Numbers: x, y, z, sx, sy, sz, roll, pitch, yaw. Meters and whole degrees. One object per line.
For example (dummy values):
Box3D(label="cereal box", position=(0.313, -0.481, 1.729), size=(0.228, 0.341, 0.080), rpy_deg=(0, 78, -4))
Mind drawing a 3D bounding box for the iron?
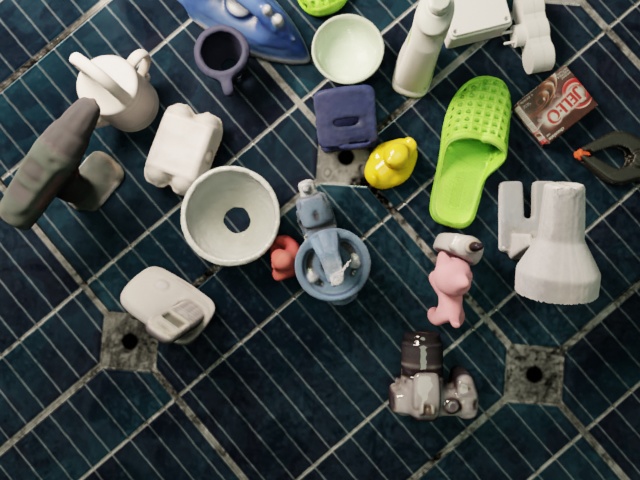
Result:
Box3D(label="iron", position=(-0.126, -0.394, 0.958), size=(0.258, 0.141, 0.119), rpy_deg=(33, 88, 2))

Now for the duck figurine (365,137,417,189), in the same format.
Box3D(label="duck figurine", position=(0.123, -0.134, 0.969), size=(0.104, 0.086, 0.077), rpy_deg=(-41, 87, -1))

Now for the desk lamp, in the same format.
Box3D(label="desk lamp", position=(0.352, -0.005, 0.895), size=(0.118, 0.213, 0.203), rpy_deg=(-1, 87, 1))

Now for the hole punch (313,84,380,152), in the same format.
Box3D(label="hole punch", position=(0.046, -0.204, 0.972), size=(0.108, 0.091, 0.101), rpy_deg=(-7, 87, 1))

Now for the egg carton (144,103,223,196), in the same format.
Box3D(label="egg carton", position=(-0.233, -0.154, 0.985), size=(0.107, 0.069, 0.150), rpy_deg=(19, 88, 2))

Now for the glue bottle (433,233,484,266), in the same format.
Box3D(label="glue bottle", position=(0.232, 0.012, 0.917), size=(0.078, 0.173, 0.037), rpy_deg=(22, 88, 2))

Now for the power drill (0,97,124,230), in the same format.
Box3D(label="power drill", position=(-0.398, -0.113, 0.917), size=(0.075, 0.208, 0.230), rpy_deg=(39, 89, 3))

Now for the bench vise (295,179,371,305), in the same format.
Box3D(label="bench vise", position=(-0.002, 0.010, 0.898), size=(0.121, 0.219, 0.207), rpy_deg=(-36, 87, -1))

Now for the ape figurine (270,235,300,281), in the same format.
Box3D(label="ape figurine", position=(-0.059, 0.033, 0.962), size=(0.076, 0.092, 0.078), rpy_deg=(25, 88, 2))

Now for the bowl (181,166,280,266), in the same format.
Box3D(label="bowl", position=(-0.147, -0.039, 0.975), size=(0.167, 0.074, 0.167), rpy_deg=(0, 87, 1))

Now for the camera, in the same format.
Box3D(label="camera", position=(0.186, 0.222, 0.944), size=(0.143, 0.101, 0.137), rpy_deg=(0, 87, 1))

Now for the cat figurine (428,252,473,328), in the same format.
Box3D(label="cat figurine", position=(0.218, 0.083, 0.942), size=(0.067, 0.118, 0.128), rpy_deg=(-1, 87, 1))

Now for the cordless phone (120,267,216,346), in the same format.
Box3D(label="cordless phone", position=(-0.256, 0.110, 0.915), size=(0.147, 0.185, 0.094), rpy_deg=(30, 88, 3))

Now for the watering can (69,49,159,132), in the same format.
Box3D(label="watering can", position=(-0.342, -0.239, 0.929), size=(0.101, 0.194, 0.173), rpy_deg=(18, 88, 2))

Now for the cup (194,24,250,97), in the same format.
Box3D(label="cup", position=(-0.157, -0.293, 0.977), size=(0.091, 0.095, 0.118), rpy_deg=(-11, 87, 1))
